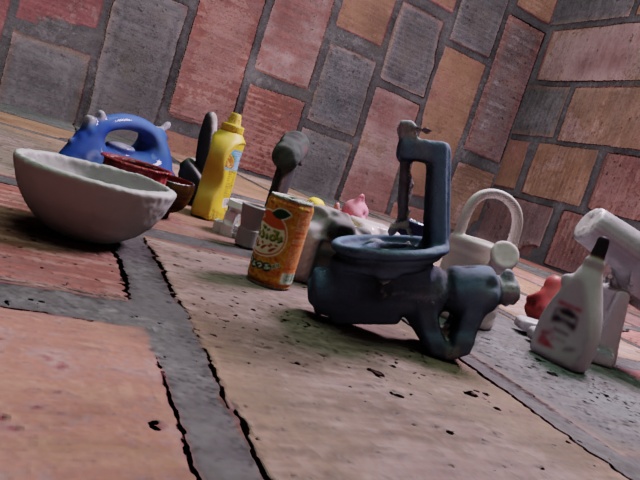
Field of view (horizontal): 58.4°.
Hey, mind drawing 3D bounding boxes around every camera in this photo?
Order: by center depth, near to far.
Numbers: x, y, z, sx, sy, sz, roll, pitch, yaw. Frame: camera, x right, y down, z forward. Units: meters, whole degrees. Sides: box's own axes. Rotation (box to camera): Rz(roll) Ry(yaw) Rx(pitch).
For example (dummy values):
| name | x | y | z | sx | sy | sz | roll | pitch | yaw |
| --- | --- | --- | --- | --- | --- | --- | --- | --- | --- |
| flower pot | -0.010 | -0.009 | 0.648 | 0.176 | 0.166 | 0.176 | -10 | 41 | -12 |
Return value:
| name | x | y | z | sx | sy | sz | roll | pitch | yaw |
| --- | --- | --- | --- | --- | --- | --- | --- | --- | --- |
| camera | 0.007 | 0.003 | 0.802 | 0.144 | 0.101 | 0.136 | 13 | 8 | -31 |

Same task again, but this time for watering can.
| name | x | y | z | sx | sy | sz | roll | pitch | yaw |
| --- | --- | --- | --- | --- | --- | --- | --- | --- | --- |
| watering can | 0.234 | 0.024 | 0.820 | 0.101 | 0.194 | 0.172 | 14 | 8 | -26 |

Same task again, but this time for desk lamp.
| name | x | y | z | sx | sy | sz | roll | pitch | yaw |
| --- | --- | --- | --- | --- | --- | --- | --- | --- | --- |
| desk lamp | 0.428 | 0.073 | 0.841 | 0.203 | 0.213 | 0.118 | 17 | 7 | -4 |

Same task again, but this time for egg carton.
| name | x | y | z | sx | sy | sz | roll | pitch | yaw |
| --- | --- | --- | --- | --- | --- | --- | --- | --- | --- |
| egg carton | 0.105 | -0.002 | 1.204 | 0.107 | 0.069 | 0.150 | 16 | 7 | -17 |

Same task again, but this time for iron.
| name | x | y | z | sx | sy | sz | roll | pitch | yaw |
| --- | --- | --- | --- | --- | --- | --- | --- | --- | --- |
| iron | -0.356 | -0.162 | 1.007 | 0.118 | 0.141 | 0.259 | 21 | 8 | 22 |

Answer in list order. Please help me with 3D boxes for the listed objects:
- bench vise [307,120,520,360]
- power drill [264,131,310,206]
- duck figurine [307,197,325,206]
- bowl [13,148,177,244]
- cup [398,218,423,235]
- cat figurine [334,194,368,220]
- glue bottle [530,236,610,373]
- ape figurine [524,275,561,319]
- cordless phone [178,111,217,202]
| name | x | y | z | sx | sy | sz | roll | pitch | yaw |
| --- | --- | --- | --- | --- | --- | --- | --- | --- | --- |
| bench vise | 0.110 | -0.001 | 0.600 | 0.208 | 0.220 | 0.121 | 15 | 8 | -22 |
| power drill | -0.078 | -0.139 | 1.242 | 0.075 | 0.208 | 0.229 | 17 | 7 | -2 |
| duck figurine | -0.017 | -0.045 | 1.165 | 0.077 | 0.086 | 0.104 | 17 | 7 | -2 |
| bowl | -0.245 | -0.040 | 0.615 | 0.167 | 0.075 | 0.167 | 17 | 7 | -2 |
| cup | 0.228 | 0.002 | 1.372 | 0.117 | 0.095 | 0.092 | 22 | 8 | 29 |
| cat figurine | 0.064 | -0.054 | 1.308 | 0.067 | 0.118 | 0.128 | 23 | 9 | 36 |
| glue bottle | 0.334 | 0.077 | 0.737 | 0.037 | 0.173 | 0.077 | 12 | 9 | -39 |
| ape figurine | 0.405 | 0.108 | 1.010 | 0.077 | 0.092 | 0.076 | 22 | 8 | 30 |
| cordless phone | -0.228 | -0.164 | 1.162 | 0.094 | 0.185 | 0.147 | 16 | 7 | -9 |
